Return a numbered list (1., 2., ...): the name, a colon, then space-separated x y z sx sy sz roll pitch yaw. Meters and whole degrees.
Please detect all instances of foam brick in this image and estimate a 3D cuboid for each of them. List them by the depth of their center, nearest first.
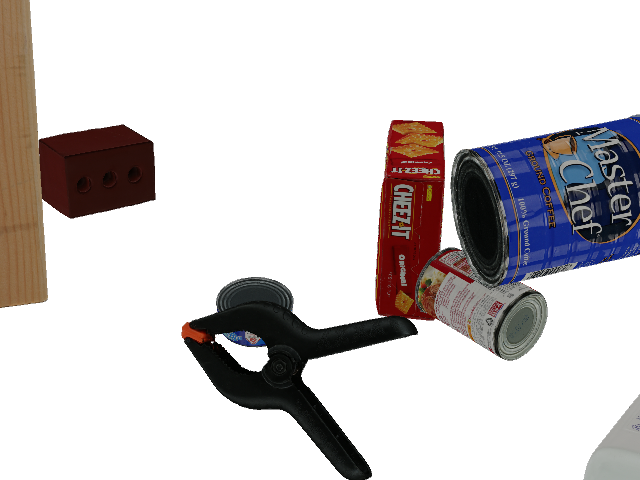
1. foam brick: -0.179 -0.057 0.856 0.078 0.053 0.051 -16 31 -33

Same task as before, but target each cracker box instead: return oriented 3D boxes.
1. cracker box: 0.103 -0.030 1.213 0.072 0.164 0.213 3 23 6

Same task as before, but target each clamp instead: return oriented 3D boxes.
1. clamp: -0.021 0.102 0.772 0.172 0.120 0.039 9 -6 18

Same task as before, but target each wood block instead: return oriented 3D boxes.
1. wood block: -0.216 -0.068 0.622 0.090 0.206 0.090 -7 26 -22

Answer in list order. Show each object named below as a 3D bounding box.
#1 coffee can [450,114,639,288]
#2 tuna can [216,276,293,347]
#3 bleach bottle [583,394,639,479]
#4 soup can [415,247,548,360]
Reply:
1. coffee can: 0.178 -0.029 0.776 0.140 0.103 0.103 -12 2 -10
2. tuna can: -0.073 0.080 1.190 0.086 0.034 0.086 1 36 -1
3. bleach bottle: 0.248 0.102 0.628 0.103 0.068 0.250 18 30 32
4. soup can: 0.144 0.056 0.960 0.068 0.068 0.102 0 22 -42
